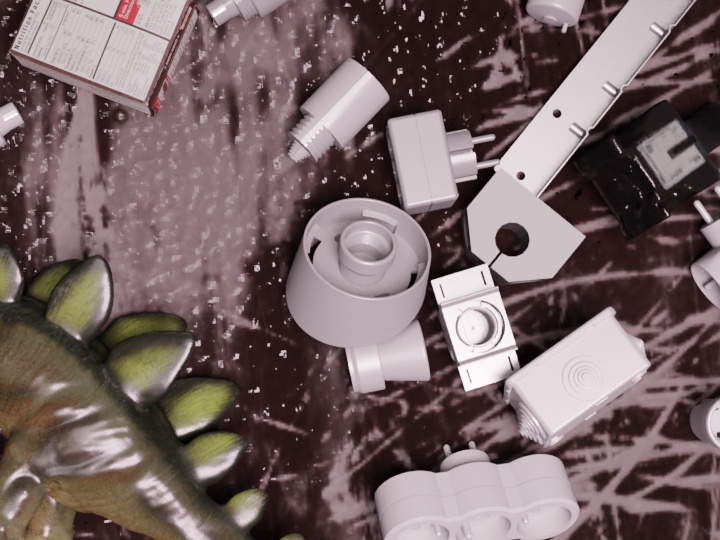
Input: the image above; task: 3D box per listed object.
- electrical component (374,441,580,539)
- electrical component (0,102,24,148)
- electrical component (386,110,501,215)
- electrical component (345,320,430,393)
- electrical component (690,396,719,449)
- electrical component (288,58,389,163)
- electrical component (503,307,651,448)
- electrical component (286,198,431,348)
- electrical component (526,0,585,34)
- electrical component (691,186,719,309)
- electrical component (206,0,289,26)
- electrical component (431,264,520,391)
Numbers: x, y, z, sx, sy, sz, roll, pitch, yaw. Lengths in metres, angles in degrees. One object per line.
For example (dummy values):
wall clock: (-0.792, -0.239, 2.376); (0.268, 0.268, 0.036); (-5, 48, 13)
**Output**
electrical component: (0.078, 0.152, 0.762); (0.138, 0.052, 0.073); (-6, 46, -8)
electrical component: (-0.276, -0.100, 0.780); (0.062, 0.048, 0.048); (-30, 87, -10)
electrical component: (0.063, -0.081, 0.782); (0.077, 0.047, 0.065); (-11, 86, -1)
electrical component: (0.019, 0.062, 0.771); (0.055, 0.045, 0.045); (-11, 86, -1)
electrical component: (0.261, 0.109, 0.771); (0.040, 0.046, 0.040); (0, 85, -1)
electrical component: (-0.022, -0.110, 0.785); (0.043, 0.043, 0.081); (43, 86, 2)
electrical component: (0.149, 0.078, 0.746); (0.100, 0.099, 0.048); (-35, 74, -3)
electrical component: (0.000, 0.000, 0.760); (0.099, 0.064, 0.099); (6, 52, -7)
electrical component: (0.151, -0.217, 0.798); (0.040, 0.040, 0.078); (18, 85, 0)
electrical component: (0.275, -0.023, 0.783); (0.077, 0.043, 0.079); (-35, 87, -3)
electrical component: (-0.083, -0.204, 0.791); (0.062, 0.043, 0.043); (-34, 87, -2)
electrical component: (0.081, 0.041, 0.764); (0.042, 0.064, 0.081); (-17, 86, -1)
